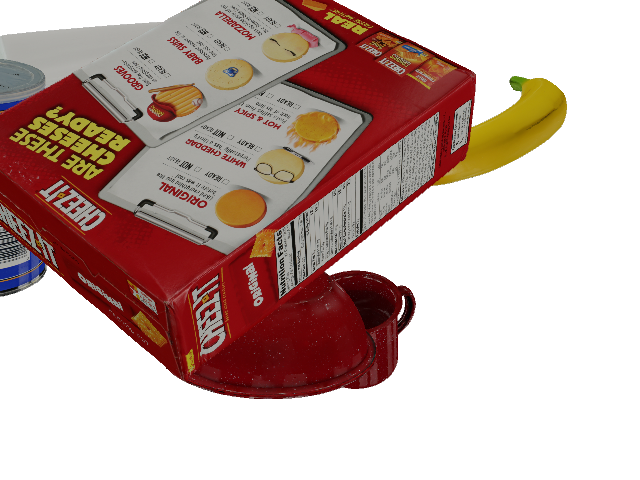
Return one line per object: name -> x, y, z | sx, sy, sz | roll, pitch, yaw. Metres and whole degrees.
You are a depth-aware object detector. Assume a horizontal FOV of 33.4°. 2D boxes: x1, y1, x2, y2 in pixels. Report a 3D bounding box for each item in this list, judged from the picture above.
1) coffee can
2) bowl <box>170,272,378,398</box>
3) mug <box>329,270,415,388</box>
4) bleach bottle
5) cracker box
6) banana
coffee can -> -0.238, -0.044, 0.721 | 0.103, 0.140, 0.103 | 4, 22, -2
bowl -> -0.037, 0.054, 0.777 | 0.162, 0.055, 0.162 | 2, 19, -1
mug -> 0.044, 0.084, 1.043 | 0.117, 0.081, 0.093 | -27, 43, -25
bleach bottle -> -0.146, -0.143, 0.926 | 0.250, 0.068, 0.103 | -10, -30, -19
cracker box -> -0.048, -0.048, 0.567 | 0.164, 0.072, 0.213 | 34, 57, 30
banana -> 0.136, -0.082, 0.795 | 0.070, 0.037, 0.197 | -5, 21, 40
